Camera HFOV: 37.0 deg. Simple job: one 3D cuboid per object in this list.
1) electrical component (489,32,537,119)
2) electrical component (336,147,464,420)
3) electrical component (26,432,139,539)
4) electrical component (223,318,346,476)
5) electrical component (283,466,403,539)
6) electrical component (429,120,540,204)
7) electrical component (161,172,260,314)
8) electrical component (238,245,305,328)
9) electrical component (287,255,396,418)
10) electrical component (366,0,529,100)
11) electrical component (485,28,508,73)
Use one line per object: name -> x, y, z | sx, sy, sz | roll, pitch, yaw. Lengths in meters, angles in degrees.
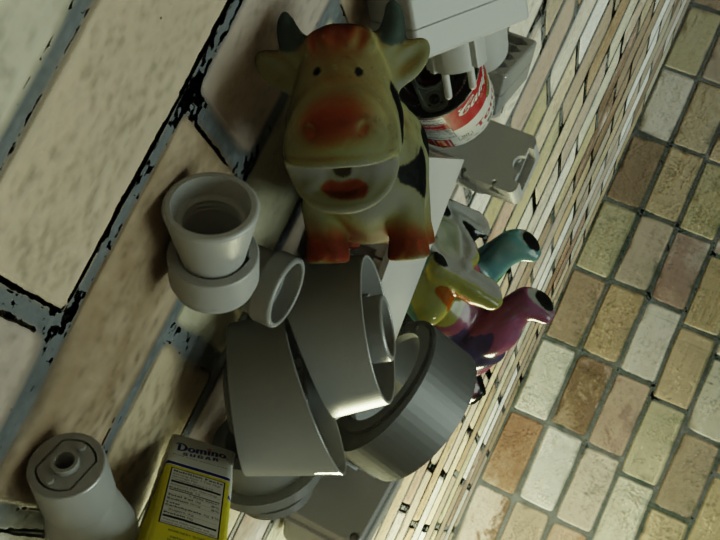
electrical component -> 0.107, -0.154, 0.911 | 0.083, 0.047, 0.075 | -50, 157, -49
electrical component -> 0.000, 0.000, 0.741 | 0.186, 0.060, 0.105 | -70, 165, 11
electrical component -> -0.128, 0.105, 0.490 | 0.044, 0.044, 0.065 | -55, 157, -37
electrical component -> -0.045, 0.074, 0.628 | 0.099, 0.064, 0.099 | 173, -90, -89
electrical component -> -0.012, 0.198, 0.962 | 0.113, 0.078, 0.057 | -56, 165, -36
electrical component -> 0.097, -0.094, 0.880 | 0.050, 0.089, 0.056 | -66, 165, -3
electrical component -> -0.070, -0.012, 0.509 | 0.045, 0.045, 0.055 | -55, 162, -37
electrical component -> -0.058, 0.004, 0.570 | 0.040, 0.046, 0.040 | -58, 163, -30
electrical component -> -0.014, 0.038, 0.642 | 0.099, 0.064, 0.099 | -9, 90, -80
electrical component -> 0.055, -0.140, 0.643 | 0.083, 0.047, 0.075 | -25, 121, -23
electrical component -> 0.084, -0.194, 0.776 | 0.077, 0.043, 0.079 | 50, 52, -66
